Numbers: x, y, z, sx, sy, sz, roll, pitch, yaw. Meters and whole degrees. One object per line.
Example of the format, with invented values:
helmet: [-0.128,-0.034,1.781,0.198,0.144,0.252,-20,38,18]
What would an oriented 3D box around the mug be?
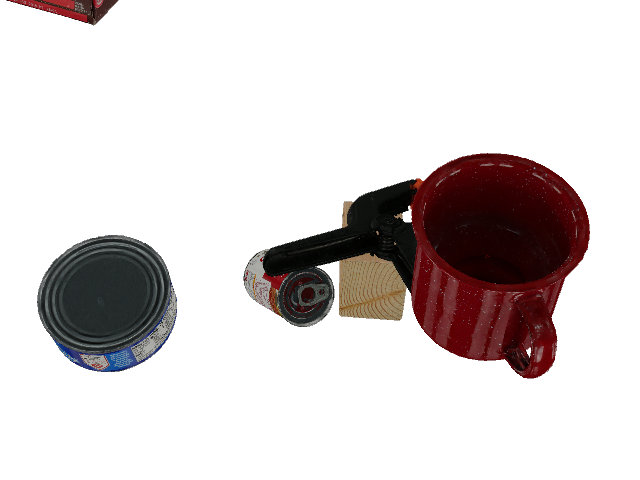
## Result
mug: [0.097,0.022,0.581,0.093,0.117,0.081,-16,-36,-13]

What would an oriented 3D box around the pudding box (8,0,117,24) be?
pudding box: [-0.190,-0.213,0.811,0.090,0.039,0.113,17,38,4]

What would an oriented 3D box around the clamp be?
clamp: [0.067,0.003,0.966,0.165,0.036,0.209,21,34,22]

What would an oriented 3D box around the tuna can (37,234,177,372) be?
tuna can: [-0.137,0.041,0.693,0.086,0.086,0.034,0,-31,4]

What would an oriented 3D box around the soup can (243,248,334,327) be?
soup can: [-0.037,0.051,1.193,0.068,0.068,0.102,0,11,-27]

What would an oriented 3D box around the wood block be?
wood block: [0.075,0.025,1.551,0.091,0.090,0.206,4,25,-1]
